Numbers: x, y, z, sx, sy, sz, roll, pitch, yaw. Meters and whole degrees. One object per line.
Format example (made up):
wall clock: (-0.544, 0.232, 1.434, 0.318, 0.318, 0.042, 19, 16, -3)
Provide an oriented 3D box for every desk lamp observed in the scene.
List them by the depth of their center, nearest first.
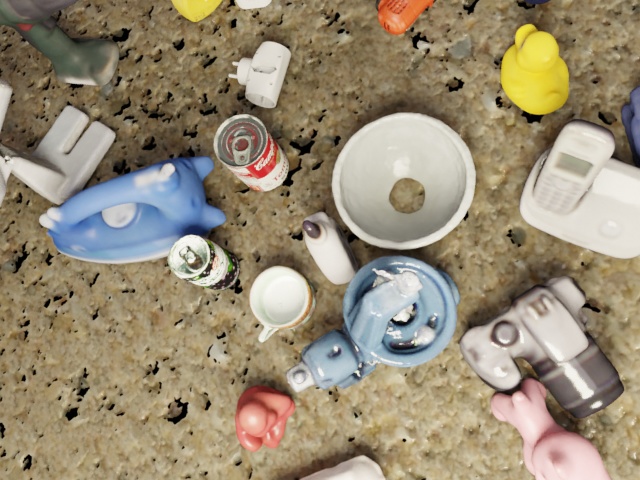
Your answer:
desk lamp: (-0.410, -0.116, 0.744, 0.117, 0.214, 0.203, 30, 85, 17)

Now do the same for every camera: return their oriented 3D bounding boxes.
camera: (0.241, 0.125, 0.607, 0.143, 0.101, 0.136, -35, 73, 3)

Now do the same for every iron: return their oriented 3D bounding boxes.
iron: (-0.261, -0.037, 0.732, 0.258, 0.141, 0.118, -18, 74, 8)

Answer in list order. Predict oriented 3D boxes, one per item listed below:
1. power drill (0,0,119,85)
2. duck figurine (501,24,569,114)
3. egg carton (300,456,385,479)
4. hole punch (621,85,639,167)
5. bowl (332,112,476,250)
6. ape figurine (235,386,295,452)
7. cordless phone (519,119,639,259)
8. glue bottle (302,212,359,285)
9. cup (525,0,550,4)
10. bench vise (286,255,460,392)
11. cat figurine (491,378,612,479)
power drill: (-0.371, -0.294, 0.779, 0.229, 0.209, 0.076, 8, 79, 14)
duck figurine: (0.261, -0.209, 0.686, 0.077, 0.086, 0.104, -22, 74, 7)
egg carton: (0.012, 0.310, 0.632, 0.150, 0.069, 0.107, -25, 74, 6)
hole punch: (0.401, -0.131, 0.635, 0.101, 0.091, 0.108, -12, 75, 10)
bowl: (0.102, -0.063, 0.694, 0.167, 0.075, 0.167, -3, 77, 12)
ape figurine: (-0.070, 0.205, 0.662, 0.078, 0.092, 0.076, -30, 73, 5)
cordless phone: (0.293, -0.055, 0.592, 0.147, 0.185, 0.094, 21, 83, 16)
glue bottle: (0.006, 0.002, 0.648, 0.037, 0.173, 0.078, -22, 74, 7)
cup: (0.273, -0.352, 0.710, 0.091, 0.095, 0.118, -4, 77, 12)
bench vise: (0.058, 0.099, 0.591, 0.121, 0.220, 0.207, 38, 88, 18)
cat figurine: (0.234, 0.206, 0.582, 0.067, 0.118, 0.127, -34, 73, 4)
